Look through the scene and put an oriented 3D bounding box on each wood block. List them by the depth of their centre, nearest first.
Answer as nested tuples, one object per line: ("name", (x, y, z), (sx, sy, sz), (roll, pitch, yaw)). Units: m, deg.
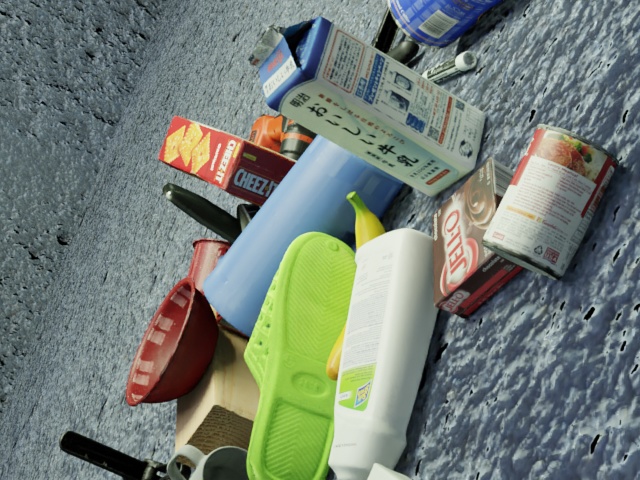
("wood block", (-0.108, 0.176, 1.248), (0.091, 0.090, 0.206), (-56, 20, 22))

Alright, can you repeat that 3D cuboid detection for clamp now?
("clamp", (-0.213, 0.279, 1.277), (0.210, 0.165, 0.036), (77, -151, -64))
("clamp", (0.071, -0.225, 1.374), (0.172, 0.039, 0.120), (-47, 25, 38))

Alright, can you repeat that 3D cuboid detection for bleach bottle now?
("bleach bottle", (0.051, 0.118, 0.957), (0.103, 0.068, 0.250), (-30, 40, 58))

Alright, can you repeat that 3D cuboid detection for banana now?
("banana", (0.041, 0.052, 1.055), (0.037, 0.069, 0.197), (-30, 47, 50))

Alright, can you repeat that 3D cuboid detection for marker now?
("marker", (0.136, -0.187, 1.191), (0.121, 0.020, 0.020), (-12, 54, 66))

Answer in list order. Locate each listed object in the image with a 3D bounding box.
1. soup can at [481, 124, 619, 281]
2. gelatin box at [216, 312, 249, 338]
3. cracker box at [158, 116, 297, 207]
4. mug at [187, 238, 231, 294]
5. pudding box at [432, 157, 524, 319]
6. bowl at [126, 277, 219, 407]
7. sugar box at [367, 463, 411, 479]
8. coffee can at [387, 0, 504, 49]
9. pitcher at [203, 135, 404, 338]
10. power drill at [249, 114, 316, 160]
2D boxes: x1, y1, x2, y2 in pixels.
("soup can", (0.175, -0.028, 0.816), (0.102, 0.068, 0.069), (-64, 19, 0))
("gelatin box", (-0.082, 0.086, 1.296), (0.030, 0.089, 0.073), (-54, 21, 26))
("cracker box", (-0.088, -0.086, 1.350), (0.214, 0.164, 0.072), (27, 96, 57))
("mug", (-0.142, 0.049, 1.487), (0.117, 0.093, 0.081), (120, 165, -69))
("pudding box", (0.137, -0.001, 0.923), (0.090, 0.039, 0.113), (-47, 25, 40))
("bowl", (-0.162, 0.126, 1.229), (0.162, 0.055, 0.162), (-51, 23, 30))
("sugar box", (0.038, 0.270, 0.825), (0.176, 0.048, 0.093), (-62, 19, -5))
("coffee can", (0.152, -0.284, 1.148), (0.141, 0.102, 0.102), (-35, 34, 55))
("pitcher", (-0.008, 0.001, 1.184), (0.243, 0.149, 0.145), (-54, 6, 16))
("power drill", (-0.052, -0.136, 1.554), (0.188, 0.057, 0.184), (-18, 50, 62))
